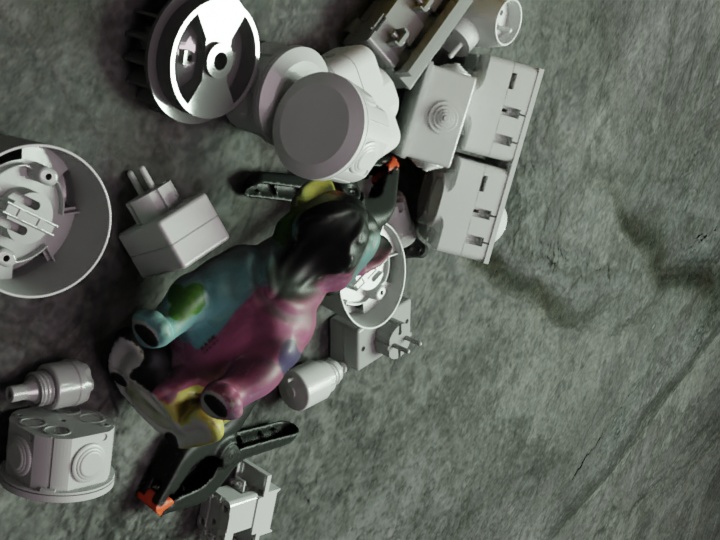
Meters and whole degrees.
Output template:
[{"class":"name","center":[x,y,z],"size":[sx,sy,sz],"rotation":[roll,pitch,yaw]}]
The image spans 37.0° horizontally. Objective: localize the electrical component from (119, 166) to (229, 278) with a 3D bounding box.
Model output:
[{"class":"electrical component","center":[-0.146,-0.041,0.790],"size":[0.047,0.066,0.076],"rotation":[-38,106,-36]}]

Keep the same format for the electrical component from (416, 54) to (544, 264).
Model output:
[{"class":"electrical component","center":[0.109,-0.112,1.040],"size":[0.105,0.060,0.186],"rotation":[-119,-137,-76]}]

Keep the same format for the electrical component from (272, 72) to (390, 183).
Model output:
[{"class":"electrical component","center":[-0.021,-0.105,0.811],"size":[0.051,0.080,0.080],"rotation":[8,102,-60]}]

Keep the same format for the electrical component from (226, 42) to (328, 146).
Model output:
[{"class":"electrical component","center":[-0.066,-0.140,0.849],"size":[0.080,0.051,0.080],"rotation":[-29,130,-42]}]

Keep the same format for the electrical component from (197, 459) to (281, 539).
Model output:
[{"class":"electrical component","center":[-0.113,0.219,0.990],"size":[0.064,0.042,0.081],"rotation":[-6,112,-50]}]

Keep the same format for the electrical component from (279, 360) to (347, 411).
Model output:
[{"class":"electrical component","center":[-0.042,0.105,1.023],"size":[0.078,0.040,0.040],"rotation":[-22,125,-46]}]

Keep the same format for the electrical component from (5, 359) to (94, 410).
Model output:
[{"class":"electrical component","center":[-0.225,0.084,0.773],"size":[0.061,0.035,0.035],"rotation":[-8,114,-48]}]

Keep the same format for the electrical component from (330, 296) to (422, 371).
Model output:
[{"class":"electrical component","center":[0.025,0.064,1.060],"size":[0.083,0.076,0.047],"rotation":[-29,130,-42]}]

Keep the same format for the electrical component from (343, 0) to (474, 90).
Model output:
[{"class":"electrical component","center":[0.044,-0.222,0.937],"size":[0.063,0.079,0.121],"rotation":[44,71,-30]}]

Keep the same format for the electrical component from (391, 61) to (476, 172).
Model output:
[{"class":"electrical component","center":[0.066,-0.142,0.985],"size":[0.099,0.048,0.099],"rotation":[-119,-135,-78]}]

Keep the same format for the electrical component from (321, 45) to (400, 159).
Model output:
[{"class":"electrical component","center":[-0.007,-0.138,0.909],"size":[0.059,0.054,0.095],"rotation":[-38,118,-37]}]

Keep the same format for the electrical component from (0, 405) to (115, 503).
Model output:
[{"class":"electrical component","center":[-0.216,0.131,0.773],"size":[0.080,0.080,0.051],"rotation":[-5,107,-52]}]

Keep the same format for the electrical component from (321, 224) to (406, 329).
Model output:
[{"class":"electrical component","center":[0.000,0.000,0.996],"size":[0.099,0.064,0.099],"rotation":[-14,112,-39]}]

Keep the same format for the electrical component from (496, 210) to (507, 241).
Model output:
[{"class":"electrical component","center":[0.121,-0.058,1.142],"size":[0.047,0.055,0.055],"rotation":[29,85,-51]}]

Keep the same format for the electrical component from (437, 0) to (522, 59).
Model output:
[{"class":"electrical component","center":[0.097,-0.224,0.997],"size":[0.079,0.077,0.044],"rotation":[-52,142,-21]}]

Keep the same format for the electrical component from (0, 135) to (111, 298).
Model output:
[{"class":"electrical component","center":[-0.218,-0.036,0.689],"size":[0.099,0.064,0.099],"rotation":[-30,130,-42]}]

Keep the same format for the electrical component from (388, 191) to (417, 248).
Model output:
[{"class":"electrical component","center":[0.031,-0.049,1.040],"size":[0.040,0.040,0.046],"rotation":[-41,132,-33]}]
